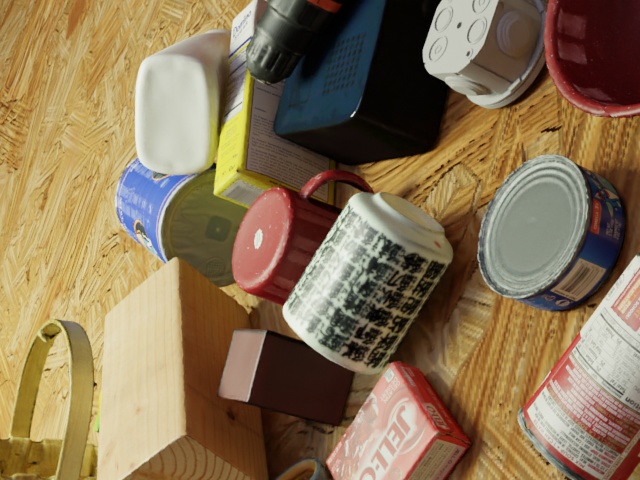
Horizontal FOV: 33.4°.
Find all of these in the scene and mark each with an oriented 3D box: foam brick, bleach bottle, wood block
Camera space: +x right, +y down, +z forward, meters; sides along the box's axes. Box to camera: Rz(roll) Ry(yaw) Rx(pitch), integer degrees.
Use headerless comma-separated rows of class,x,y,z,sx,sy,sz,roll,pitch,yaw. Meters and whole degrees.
foam brick,-0.024,0.097,0.755,0.053,0.078,0.051,-7,67,59
bleach bottle,-0.103,-0.135,0.971,0.250,0.068,0.102,-68,-19,-73
wood block,-0.107,0.120,0.823,0.090,0.090,0.206,-39,31,17

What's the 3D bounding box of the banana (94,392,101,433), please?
banana,-0.163,0.142,1.001,0.198,0.037,0.069,-20,74,55

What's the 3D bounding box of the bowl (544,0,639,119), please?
bowl,0.195,-0.130,0.560,0.162,0.055,0.162,-37,42,43

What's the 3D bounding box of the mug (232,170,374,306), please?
mug,-0.005,0.001,0.779,0.117,0.081,0.093,-58,31,19

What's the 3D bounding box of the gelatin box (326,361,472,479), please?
gelatin box,0.046,0.132,0.665,0.089,0.030,0.073,-59,31,18

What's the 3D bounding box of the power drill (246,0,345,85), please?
power drill,-0.018,-0.229,0.832,0.185,0.057,0.188,-56,32,19

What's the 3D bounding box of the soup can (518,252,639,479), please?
soup can,0.149,0.063,0.501,0.102,0.068,0.068,-58,31,17

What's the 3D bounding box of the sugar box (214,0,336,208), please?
sugar box,-0.032,-0.105,0.880,0.048,0.093,0.176,-34,44,45

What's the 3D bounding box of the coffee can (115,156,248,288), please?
coffee can,-0.115,-0.024,0.955,0.140,0.102,0.103,28,96,60

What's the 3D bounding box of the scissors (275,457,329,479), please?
scissors,-0.042,0.220,0.679,0.096,0.016,0.201,-3,38,43

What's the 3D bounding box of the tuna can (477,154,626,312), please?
tuna can,0.131,-0.003,0.607,0.086,0.033,0.086,-37,43,43
